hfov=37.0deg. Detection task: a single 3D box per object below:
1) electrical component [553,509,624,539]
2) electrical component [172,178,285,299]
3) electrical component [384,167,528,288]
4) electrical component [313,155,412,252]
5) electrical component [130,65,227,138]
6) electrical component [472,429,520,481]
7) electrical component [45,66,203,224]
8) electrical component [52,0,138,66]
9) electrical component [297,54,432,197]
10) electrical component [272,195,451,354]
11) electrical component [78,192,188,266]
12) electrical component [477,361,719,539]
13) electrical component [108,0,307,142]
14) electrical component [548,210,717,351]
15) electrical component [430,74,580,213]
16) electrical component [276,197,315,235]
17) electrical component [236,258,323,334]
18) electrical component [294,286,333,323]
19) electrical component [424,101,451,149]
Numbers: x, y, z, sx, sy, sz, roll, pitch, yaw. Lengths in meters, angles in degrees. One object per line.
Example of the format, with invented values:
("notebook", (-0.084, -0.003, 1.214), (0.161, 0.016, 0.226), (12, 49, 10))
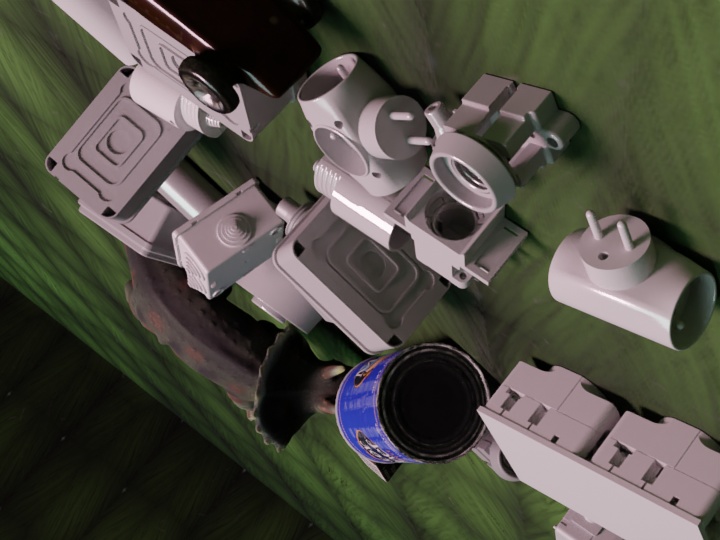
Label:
("electrical component", (0.212, 0.228, 0.936), (0.061, 0.061, 0.096), (33, 161, 27))
("electrical component", (-0.114, -0.025, 0.950), (0.048, 0.100, 0.099), (51, 165, 10))
("electrical component", (0.060, -0.023, 0.677), (0.081, 0.042, 0.063), (36, 163, 19))
("electrical component", (0.001, -0.052, 0.729), (0.081, 0.043, 0.043), (34, 162, 22))
("electrical component", (-0.133, -0.130, 0.823), (0.081, 0.043, 0.043), (32, 161, 27))
("electrical component", (0.134, 0.164, 0.972), (0.066, 0.048, 0.055), (44, 170, -9))
("electrical component", (-0.193, -0.102, 0.892), (0.078, 0.113, 0.057), (40, -179, 3))
("electrical component", (-0.187, -0.194, 0.775), (0.077, 0.043, 0.079), (41, -176, -41))
("electrical component", (0.012, -0.083, 0.628), (0.079, 0.044, 0.077), (13, 148, 55))
("electrical component", (0.000, 0.000, 0.800), (0.113, 0.078, 0.057), (44, 160, -10))
("electrical component", (-0.210, -0.053, 1.094), (0.109, 0.056, 0.109), (32, -174, 28))
("electrical component", (0.189, 0.143, 0.778), (0.186, 0.060, 0.105), (24, 156, 43))
("electrical component", (-0.094, -0.145, 0.678), (0.113, 0.057, 0.078), (36, 162, 17))
("electrical component", (0.137, -0.002, 0.559), (0.077, 0.044, 0.079), (25, 156, 42))
("electrical component", (0.068, -0.062, 0.541), (0.066, 0.055, 0.048), (25, 157, 41))
("electrical component", (-0.039, -0.034, 0.857), (0.062, 0.043, 0.043), (37, 162, 17))
("electrical component", (-0.073, 0.016, 1.058), (0.099, 0.064, 0.099), (36, 176, 3))
("electrical component", (-0.034, 0.007, 0.940), (0.065, 0.047, 0.077), (49, 161, -25))
("electrical component", (0.056, -0.066, 0.594), (0.061, 0.035, 0.035), (53, 159, -26))
